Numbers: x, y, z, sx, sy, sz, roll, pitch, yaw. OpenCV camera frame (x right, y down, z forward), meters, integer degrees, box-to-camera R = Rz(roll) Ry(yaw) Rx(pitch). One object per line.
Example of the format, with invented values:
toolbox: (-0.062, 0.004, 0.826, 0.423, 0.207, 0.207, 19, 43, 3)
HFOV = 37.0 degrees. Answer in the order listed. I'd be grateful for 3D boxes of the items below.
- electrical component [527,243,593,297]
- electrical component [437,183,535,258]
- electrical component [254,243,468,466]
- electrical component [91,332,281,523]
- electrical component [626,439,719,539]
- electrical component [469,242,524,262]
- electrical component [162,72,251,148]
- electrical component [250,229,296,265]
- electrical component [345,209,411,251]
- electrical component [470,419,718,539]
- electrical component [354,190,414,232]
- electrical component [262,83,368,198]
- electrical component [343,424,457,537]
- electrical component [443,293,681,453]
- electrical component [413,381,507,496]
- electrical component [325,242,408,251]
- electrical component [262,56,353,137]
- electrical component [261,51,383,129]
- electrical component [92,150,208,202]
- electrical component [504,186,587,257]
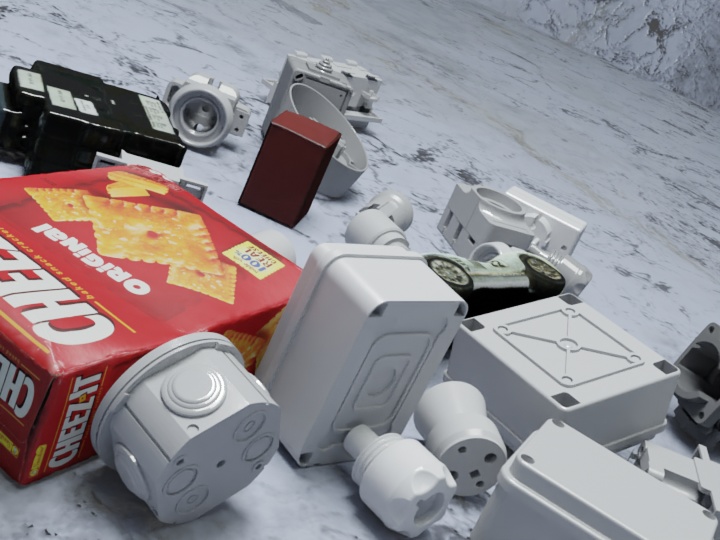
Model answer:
electrical component: (0.178, -0.001, 0.976, 0.061, 0.035, 0.035, 38, 24, 8)
electrical component: (0.116, -0.040, 0.983, 0.050, 0.055, 0.089, 14, 24, -24)
electrical component: (-0.003, 0.045, 0.591, 0.078, 0.113, 0.057, 2, 33, -43)
electrical component: (-0.078, 0.073, 0.497, 0.080, 0.080, 0.051, -5, 40, -50)
electrical component: (0.198, 0.140, 0.670, 0.064, 0.042, 0.081, 23, 21, 2)
electrical component: (0.123, 0.003, 0.906, 0.055, 0.048, 0.066, 15, 22, -39)
electrical component: (-0.139, -0.141, 0.958, 0.078, 0.058, 0.057, 21, 19, -7)
electrical component: (-0.075, -0.002, 0.725, 0.040, 0.040, 0.078, 30, 23, 15)
electrical component: (0.020, -0.016, 0.853, 0.040, 0.040, 0.078, 5, 28, -39)
electrical component: (0.127, 0.139, 0.580, 0.113, 0.057, 0.078, 31, 23, 17)
electrical component: (0.019, -0.044, 0.918, 0.040, 0.040, 0.046, 29, 28, 14)
electrical component: (-0.038, -0.115, 0.980, 0.099, 0.064, 0.099, 32, 19, -13)
electrical component: (0.017, 0.106, 0.564, 0.043, 0.043, 0.062, 0, 30, -45)
electrical component: (0.130, 0.071, 0.701, 0.109, 0.056, 0.109, -12, 35, -33)
electrical component: (0.058, 0.097, 0.623, 0.045, 0.045, 0.055, 17, 23, -17)
electrical component: (0.000, 0.000, 0.796, 0.065, 0.044, 0.044, 8, 26, -24)
electrical component: (-0.050, -0.163, 1.044, 0.062, 0.096, 0.061, 16, 22, -19)
electrical component: (-0.036, -0.198, 1.184, 0.121, 0.063, 0.079, -2, 33, -48)
electrical component: (-0.150, -0.047, 0.751, 0.081, 0.042, 0.063, 15, 25, -20)
electrical component: (0.167, -0.037, 1.039, 0.083, 0.047, 0.076, 29, 22, 13)
